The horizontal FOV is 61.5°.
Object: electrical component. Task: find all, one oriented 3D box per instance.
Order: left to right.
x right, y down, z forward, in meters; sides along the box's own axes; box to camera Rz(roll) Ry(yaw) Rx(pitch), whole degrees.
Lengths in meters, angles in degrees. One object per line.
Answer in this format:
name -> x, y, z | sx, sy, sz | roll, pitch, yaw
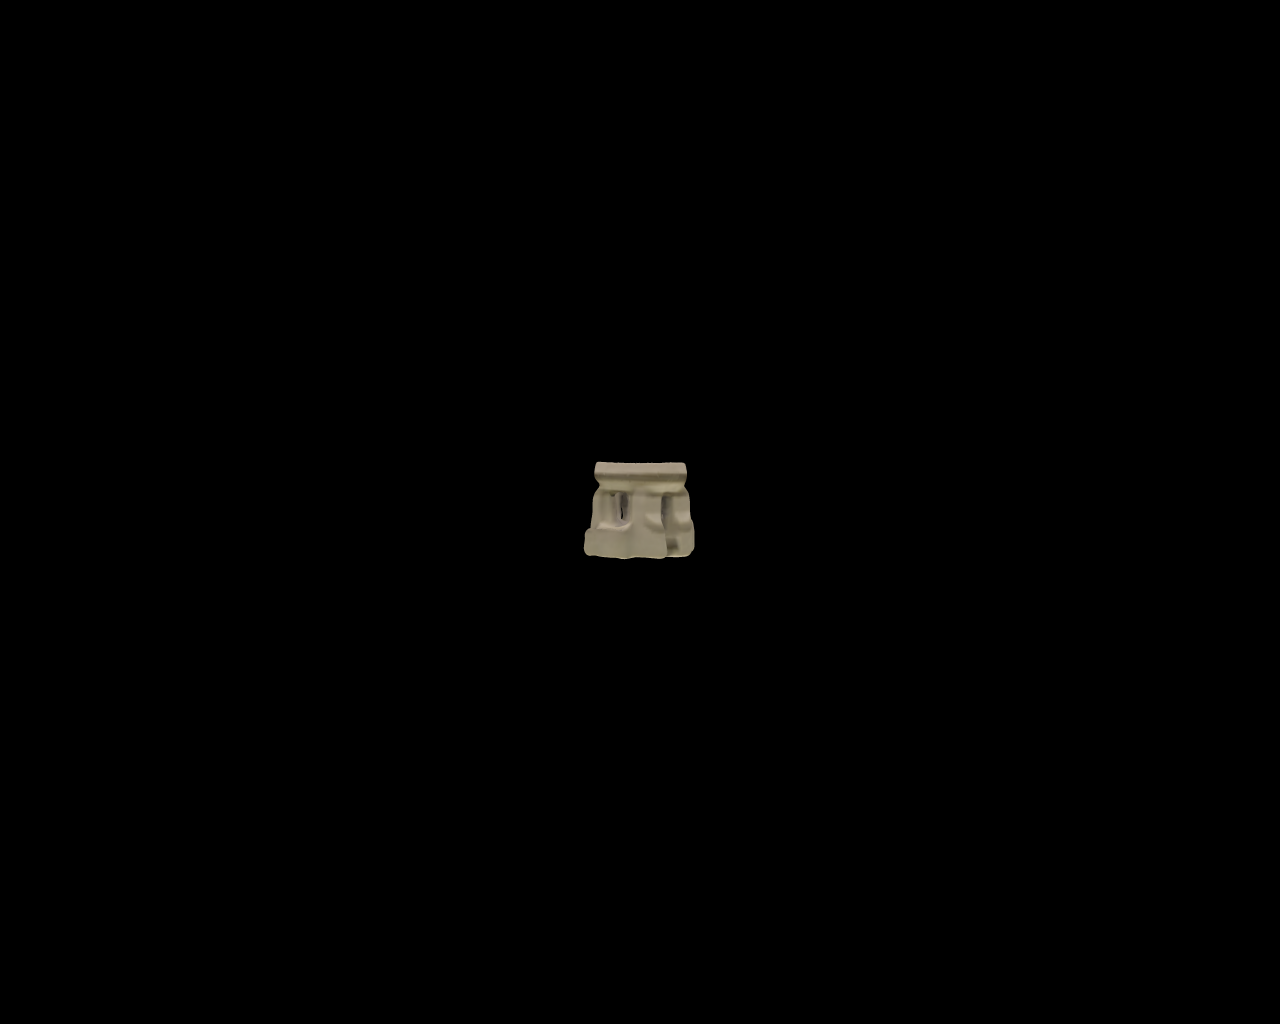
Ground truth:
electrical component -> 0.001, -0.003, 0.650 | 0.058, 0.057, 0.078 | 2, 3, 43
